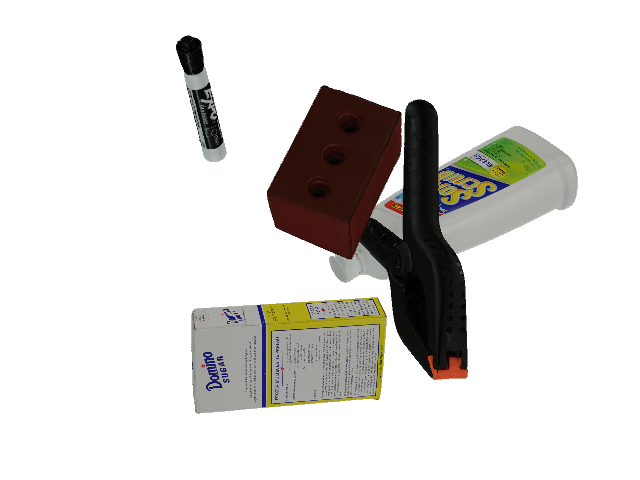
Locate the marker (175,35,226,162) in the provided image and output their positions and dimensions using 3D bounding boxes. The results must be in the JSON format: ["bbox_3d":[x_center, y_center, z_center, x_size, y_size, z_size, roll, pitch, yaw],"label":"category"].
[{"bbox_3d":[-0.091,-0.108,0.816,0.020,0.020,0.121,0,-39,7],"label":"marker"}]

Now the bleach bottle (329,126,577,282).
[{"bbox_3d":[0.124,-0.024,1.046,0.250,0.068,0.103,-28,45,-19],"label":"bleach bottle"}]

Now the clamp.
[{"bbox_3d":[0.077,0.007,0.825,0.036,0.210,0.165,-1,-42,-19],"label":"clamp"}]

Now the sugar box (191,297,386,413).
[{"bbox_3d":[-0.030,0.105,0.986,0.176,0.093,0.048,-1,25,-8],"label":"sugar box"}]

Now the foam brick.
[{"bbox_3d":[0.009,-0.039,0.624,0.053,0.078,0.051,21,-19,12],"label":"foam brick"}]
